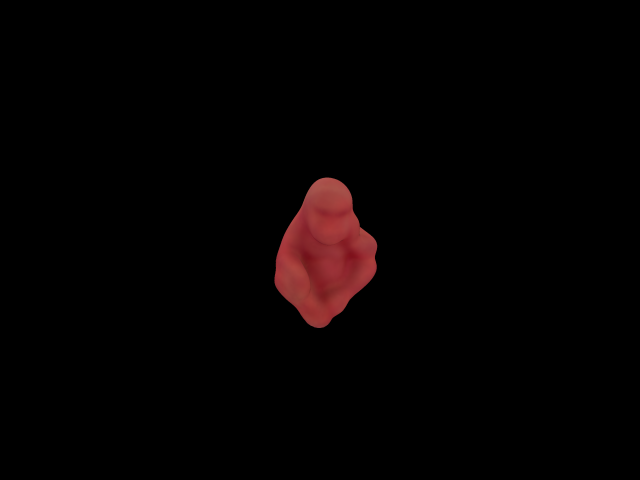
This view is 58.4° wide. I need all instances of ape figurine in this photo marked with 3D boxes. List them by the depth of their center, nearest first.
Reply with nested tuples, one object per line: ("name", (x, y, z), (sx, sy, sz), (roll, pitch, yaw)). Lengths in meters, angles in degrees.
("ape figurine", (0.004, 0.001, 0.400), (0.078, 0.092, 0.076), (-8, 31, -12))
